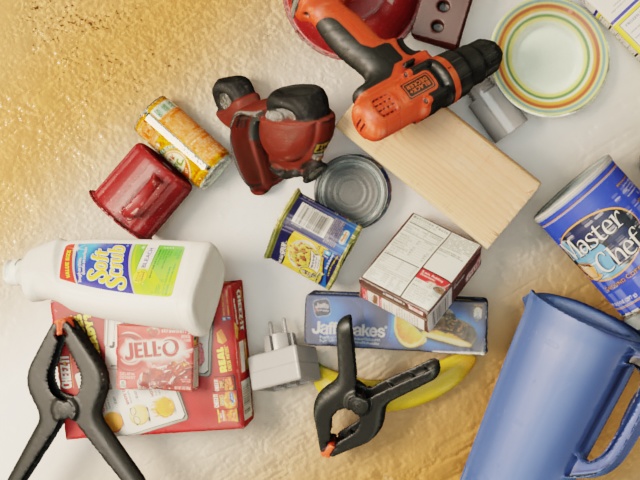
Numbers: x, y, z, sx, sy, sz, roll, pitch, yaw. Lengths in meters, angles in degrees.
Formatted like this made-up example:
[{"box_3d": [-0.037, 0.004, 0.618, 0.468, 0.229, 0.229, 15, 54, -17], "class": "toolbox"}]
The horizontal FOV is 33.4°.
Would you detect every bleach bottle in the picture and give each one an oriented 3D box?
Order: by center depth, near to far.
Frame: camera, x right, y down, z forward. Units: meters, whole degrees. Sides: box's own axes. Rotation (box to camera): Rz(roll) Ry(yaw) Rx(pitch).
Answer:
[{"box_3d": [-0.235, 0.047, 1.168, 0.251, 0.068, 0.102, 2, 55, 18], "class": "bleach bottle"}]

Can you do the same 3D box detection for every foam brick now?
[{"box_3d": [0.135, -0.250, 1.157, 0.053, 0.051, 0.078, 16, 96, 8], "class": "foam brick"}]

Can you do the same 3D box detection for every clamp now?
[{"box_3d": [0.053, 0.171, 1.164, 0.120, 0.039, 0.172, 22, 116, 5], "class": "clamp"}, {"box_3d": [-0.268, 0.192, 1.187, 0.164, 0.036, 0.210, 4, 94, 10], "class": "clamp"}]

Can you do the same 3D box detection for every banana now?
[{"box_3d": [0.077, 0.160, 1.201, 0.198, 0.037, 0.069, -1, 95, 9], "class": "banana"}]

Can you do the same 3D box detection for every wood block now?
[{"box_3d": [0.128, -0.092, 1.150, 0.206, 0.090, 0.091, 40, 99, 4], "class": "wood block"}]

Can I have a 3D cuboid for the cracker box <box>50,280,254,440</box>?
[{"box_3d": [-0.189, 0.136, 1.225, 0.214, 0.072, 0.164, -5, 92, 10], "class": "cracker box"}]

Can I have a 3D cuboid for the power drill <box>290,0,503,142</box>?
[{"box_3d": [0.073, -0.208, 1.086, 0.184, 0.057, 0.188, -31, 76, -24], "class": "power drill"}]

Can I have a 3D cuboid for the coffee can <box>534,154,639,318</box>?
[{"box_3d": [0.309, -0.004, 1.120, 0.103, 0.102, 0.140, -42, 87, 9], "class": "coffee can"}]

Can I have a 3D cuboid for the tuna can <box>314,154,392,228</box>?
[{"box_3d": [0.037, -0.054, 1.195, 0.086, 0.033, 0.086, 1, 94, 9], "class": "tuna can"}]

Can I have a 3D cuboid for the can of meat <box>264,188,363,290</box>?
[{"box_3d": [-0.008, 0.001, 1.174, 0.084, 0.102, 0.057, 29, 60, 3], "class": "can of meat"}]

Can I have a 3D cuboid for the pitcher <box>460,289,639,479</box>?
[{"box_3d": [0.247, 0.186, 1.127, 0.145, 0.149, 0.243, 22, 100, 1], "class": "pitcher"}]

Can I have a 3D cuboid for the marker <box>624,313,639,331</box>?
[{"box_3d": [0.367, 0.136, 1.163, 0.020, 0.020, 0.121, -27, 89, 10], "class": "marker"}]

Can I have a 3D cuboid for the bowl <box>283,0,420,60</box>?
[{"box_3d": [0.034, -0.280, 1.169, 0.162, 0.055, 0.162, 1, 94, 8], "class": "bowl"}]

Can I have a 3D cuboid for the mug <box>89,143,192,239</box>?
[{"box_3d": [-0.198, -0.053, 1.193, 0.093, 0.117, 0.081, 41, 94, -9], "class": "mug"}]

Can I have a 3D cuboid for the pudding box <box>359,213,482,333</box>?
[{"box_3d": [0.109, 0.033, 1.148, 0.090, 0.039, 0.113, 27, 57, 25], "class": "pudding box"}]

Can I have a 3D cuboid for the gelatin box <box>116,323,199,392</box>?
[{"box_3d": [-0.178, 0.127, 1.169, 0.089, 0.030, 0.073, 1, 92, 9], "class": "gelatin box"}]

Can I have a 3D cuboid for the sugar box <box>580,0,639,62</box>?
[{"box_3d": [0.357, -0.239, 1.127, 0.093, 0.048, 0.176, -43, 83, 9], "class": "sugar box"}]
